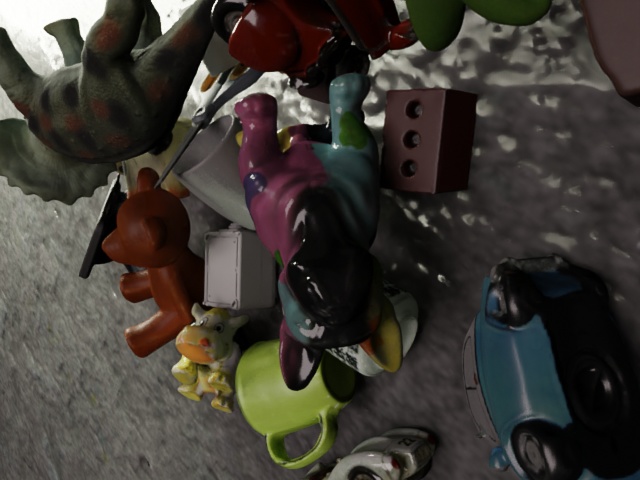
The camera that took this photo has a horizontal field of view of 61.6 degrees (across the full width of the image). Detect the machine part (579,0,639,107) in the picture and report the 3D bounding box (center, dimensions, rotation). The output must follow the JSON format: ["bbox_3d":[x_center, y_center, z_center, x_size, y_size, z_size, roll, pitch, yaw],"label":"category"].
[{"bbox_3d":[0.228,-0.145,0.278,0.180,0.056,0.179,7,101,43],"label":"machine part"}]

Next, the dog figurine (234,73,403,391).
[{"bbox_3d":[-0.001,-0.001,0.420,0.191,0.108,0.219,108,154,-79],"label":"dog figurine"}]

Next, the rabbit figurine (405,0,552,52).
[{"bbox_3d":[0.077,-0.200,0.323,0.121,0.170,0.159,3,111,53],"label":"rabbit figurine"}]

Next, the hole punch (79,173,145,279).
[{"bbox_3d":[-0.268,-0.007,0.744,0.142,0.092,0.116,-59,27,34],"label":"hole punch"}]

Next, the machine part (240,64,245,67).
[{"bbox_3d":[-0.077,-0.229,0.487,0.084,0.039,0.138,-2,129,37],"label":"machine part"}]

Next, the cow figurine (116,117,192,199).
[{"bbox_3d":[-0.212,-0.115,0.666,0.195,0.085,0.127,6,107,44],"label":"cow figurine"}]

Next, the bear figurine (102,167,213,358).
[{"bbox_3d":[-0.187,0.028,0.590,0.195,0.132,0.120,71,177,-55],"label":"bear figurine"}]

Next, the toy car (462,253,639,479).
[{"bbox_3d":[0.144,0.096,0.362,0.103,0.109,0.161,-41,59,56],"label":"toy car"}]

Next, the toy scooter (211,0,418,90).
[{"bbox_3d":[-0.001,-0.171,0.403,0.135,0.075,0.184,40,149,-11],"label":"toy scooter"}]

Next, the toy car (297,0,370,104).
[{"bbox_3d":[0.014,-0.222,0.460,0.089,0.053,0.201,24,120,32],"label":"toy car"}]

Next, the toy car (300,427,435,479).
[{"bbox_3d":[0.026,0.227,0.504,0.201,0.073,0.056,-46,66,37],"label":"toy car"}]

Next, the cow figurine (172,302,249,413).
[{"bbox_3d":[-0.108,0.114,0.575,0.068,0.098,0.167,18,146,4],"label":"cow figurine"}]

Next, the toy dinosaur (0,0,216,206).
[{"bbox_3d":[-0.214,-0.141,0.537,0.405,0.131,0.192,-3,112,36],"label":"toy dinosaur"}]

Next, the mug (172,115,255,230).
[{"bbox_3d":[-0.079,-0.068,0.547,0.081,0.109,0.107,-12,131,38],"label":"mug"}]
